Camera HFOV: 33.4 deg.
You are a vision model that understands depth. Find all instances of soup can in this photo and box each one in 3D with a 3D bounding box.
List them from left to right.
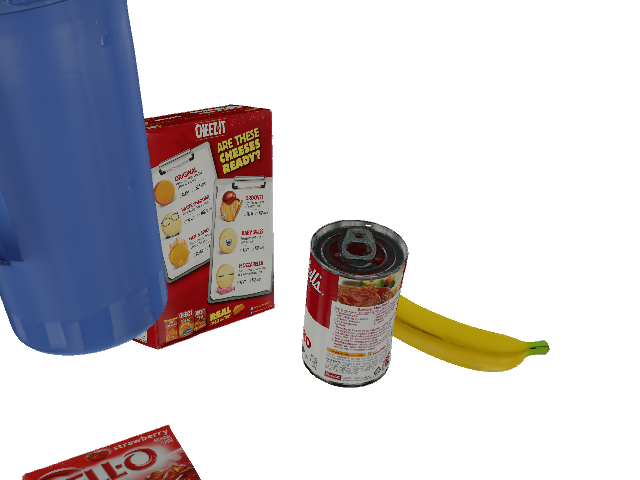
[{"bbox_3d":[0.023,0.045,0.760,0.068,0.102,0.068,4,35,-3],"label":"soup can"}]

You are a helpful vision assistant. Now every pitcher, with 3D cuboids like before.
[{"bbox_3d":[-0.176,-0.047,0.672,0.149,0.243,0.145,-10,29,-7],"label":"pitcher"}]

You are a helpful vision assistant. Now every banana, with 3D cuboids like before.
[{"bbox_3d":[0.099,0.077,0.949,0.198,0.037,0.069,21,15,27],"label":"banana"}]

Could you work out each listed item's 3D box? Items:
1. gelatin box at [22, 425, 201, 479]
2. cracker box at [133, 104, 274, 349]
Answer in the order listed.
[{"bbox_3d":[-0.112,0.144,0.587,0.089,0.030,0.073,-16,28,-20],"label":"gelatin box"},{"bbox_3d":[-0.125,-0.019,1.061,0.072,0.214,0.163,13,21,41],"label":"cracker box"}]
